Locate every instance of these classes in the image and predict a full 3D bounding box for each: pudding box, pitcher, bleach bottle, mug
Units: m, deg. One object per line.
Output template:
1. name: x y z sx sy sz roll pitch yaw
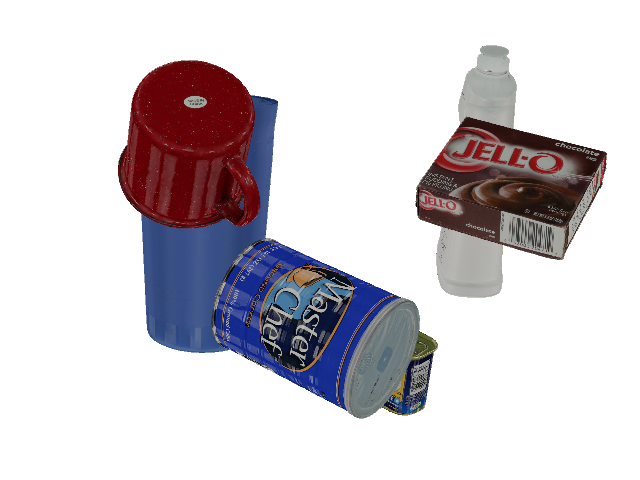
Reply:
1. pudding box: 0.138 -0.040 0.770 0.114 0.039 0.090 19 49 21
2. pitcher: -0.106 -0.024 1.032 0.149 0.243 0.145 -2 15 -19
3. bleach bottle: 0.163 -0.072 1.084 0.068 0.251 0.102 2 32 -1
4. mug: -0.082 -0.059 0.724 0.093 0.117 0.082 -31 -20 -27

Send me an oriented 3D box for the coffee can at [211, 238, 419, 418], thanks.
1. coffee can: -0.004 0.070 0.880 0.140 0.103 0.102 24 11 28

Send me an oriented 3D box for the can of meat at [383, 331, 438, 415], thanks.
1. can of meat: 0.081 0.143 1.233 0.102 0.084 0.057 26 32 37
